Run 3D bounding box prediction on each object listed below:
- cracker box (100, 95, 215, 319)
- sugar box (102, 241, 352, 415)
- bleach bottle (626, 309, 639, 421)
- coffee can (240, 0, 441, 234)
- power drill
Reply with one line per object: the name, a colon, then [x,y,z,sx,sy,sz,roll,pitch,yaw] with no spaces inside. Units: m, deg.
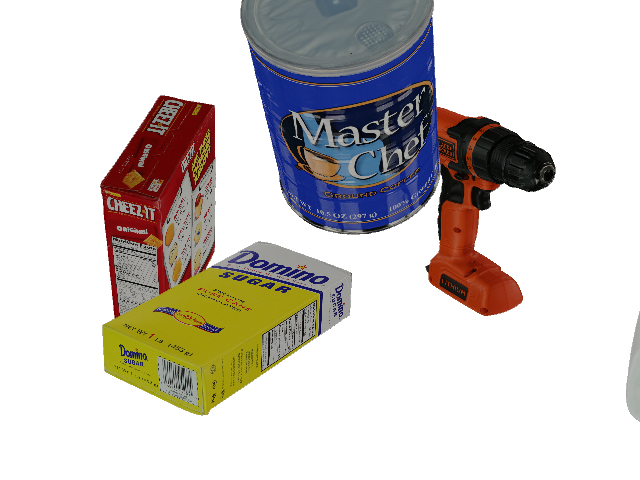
cracker box: [-0.168,-0.020,1.136,0.072,0.214,0.164,12,43,9]
sugar box: [-0.063,0.057,0.775,0.093,0.048,0.175,19,33,30]
bleach bottle: [0.281,0.057,0.759,0.103,0.068,0.250,11,22,19]
coffee can: [0.016,-0.086,0.616,0.103,0.102,0.140,0,-36,9]
power drill: [0.157,-0.026,1.030,0.057,0.188,0.185,-16,27,-25]
